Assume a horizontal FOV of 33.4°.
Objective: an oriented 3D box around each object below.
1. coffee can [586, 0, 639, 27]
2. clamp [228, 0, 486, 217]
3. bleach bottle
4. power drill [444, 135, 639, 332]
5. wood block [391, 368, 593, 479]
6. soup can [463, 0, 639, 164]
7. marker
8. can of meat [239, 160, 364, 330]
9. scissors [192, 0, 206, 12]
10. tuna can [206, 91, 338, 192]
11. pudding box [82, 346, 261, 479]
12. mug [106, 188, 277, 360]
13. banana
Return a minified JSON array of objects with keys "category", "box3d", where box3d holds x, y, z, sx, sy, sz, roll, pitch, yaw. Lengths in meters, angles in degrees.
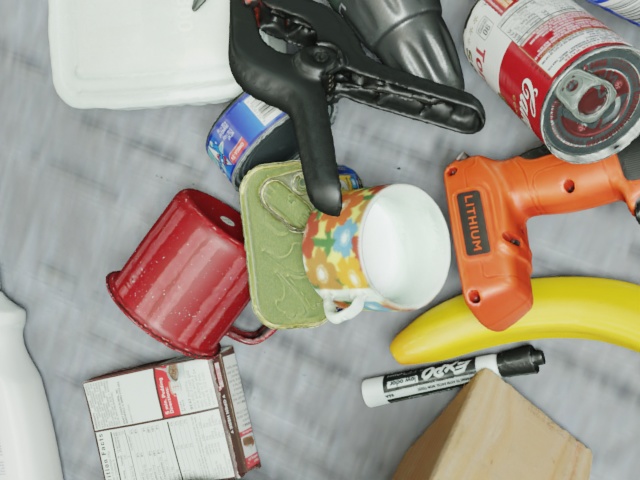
[{"category":"coffee can","box3d":[0.155,-0.174,0.552,0.140,0.103,0.103,21,104,-17]},{"category":"clamp","box3d":[0.011,-0.095,0.621,0.171,0.120,0.039,56,151,27]},{"category":"bleach bottle","box3d":[-0.240,0.144,0.801,0.103,0.068,0.251,-5,89,20]},{"category":"power drill","box3d":[0.169,-0.011,0.593,0.188,0.057,0.184,-20,55,22]},{"category":"wood block","box3d":[0.080,0.162,0.583,0.090,0.205,0.091,39,113,5]},{"category":"soup can","box3d":[0.129,-0.097,0.585,0.069,0.068,0.102,-50,37,17]},{"category":"marker","box3d":[0.085,0.087,0.686,0.121,0.020,0.020,-16,88,23]},{"category":"can of meat","box3d":[-0.005,0.001,0.682,0.058,0.083,0.102,-6,91,23]},{"category":"scissors","box3d":[-0.026,-0.236,0.644,0.202,0.016,0.096,-34,75,25]},{"category":"tuna can","box3d":[-0.031,-0.071,0.687,0.086,0.086,0.034,-45,76,19]},{"category":"pudding box","box3d":[-0.106,0.131,0.757,0.114,0.039,0.090,-14,88,24]},{"category":"mug","box3d":[-0.073,0.026,0.717,0.117,0.093,0.081,34,102,-15]},{"category":"banana","box3d":[0.140,0.052,0.640,0.198,0.069,0.037,3,137,28]}]
